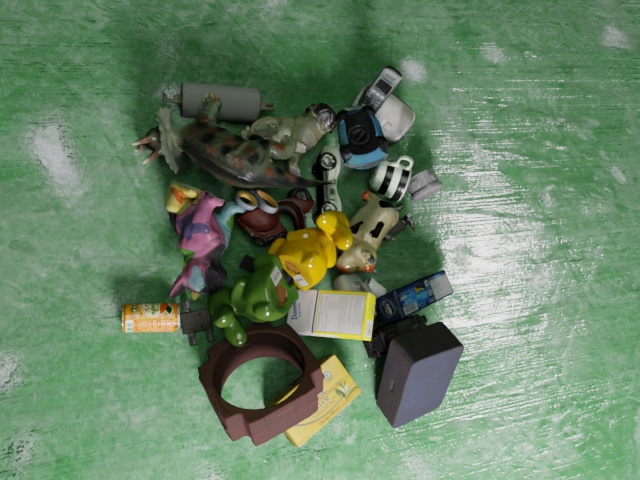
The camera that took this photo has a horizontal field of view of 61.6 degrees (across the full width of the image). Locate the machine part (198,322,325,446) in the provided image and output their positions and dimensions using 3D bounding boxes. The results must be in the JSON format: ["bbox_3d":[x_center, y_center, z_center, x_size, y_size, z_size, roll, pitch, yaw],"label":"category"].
[{"bbox_3d":[-0.109,0.263,1.006,0.201,0.087,0.202,-25,46,-21],"label":"machine part"}]

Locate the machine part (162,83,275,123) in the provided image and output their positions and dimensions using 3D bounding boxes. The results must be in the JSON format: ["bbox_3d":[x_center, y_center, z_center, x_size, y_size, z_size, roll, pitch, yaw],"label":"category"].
[{"bbox_3d":[-0.218,-0.299,1.175,0.243,0.079,0.079,1,76,-18],"label":"machine part"}]

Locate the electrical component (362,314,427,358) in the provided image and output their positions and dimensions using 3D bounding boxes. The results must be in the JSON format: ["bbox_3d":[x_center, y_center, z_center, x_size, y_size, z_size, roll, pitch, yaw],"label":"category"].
[{"bbox_3d":[0.154,0.202,1.127,0.115,0.134,0.058,-15,80,-23],"label":"electrical component"}]

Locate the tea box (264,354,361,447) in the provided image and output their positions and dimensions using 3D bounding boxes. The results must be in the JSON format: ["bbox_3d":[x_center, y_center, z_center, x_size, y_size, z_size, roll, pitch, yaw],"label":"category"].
[{"bbox_3d":[-0.014,0.319,1.081,0.169,0.068,0.098,-38,90,-21],"label":"tea box"}]

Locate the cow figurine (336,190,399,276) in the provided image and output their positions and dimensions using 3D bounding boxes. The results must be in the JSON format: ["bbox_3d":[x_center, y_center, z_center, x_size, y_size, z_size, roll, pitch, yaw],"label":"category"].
[{"bbox_3d":[0.101,-0.004,1.161,0.127,0.085,0.195,27,65,28],"label":"cow figurine"}]

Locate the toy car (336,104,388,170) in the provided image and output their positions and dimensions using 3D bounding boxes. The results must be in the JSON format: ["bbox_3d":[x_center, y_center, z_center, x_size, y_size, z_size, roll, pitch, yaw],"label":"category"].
[{"bbox_3d":[0.093,-0.225,1.239,0.109,0.102,0.161,-14,69,1],"label":"toy car"}]

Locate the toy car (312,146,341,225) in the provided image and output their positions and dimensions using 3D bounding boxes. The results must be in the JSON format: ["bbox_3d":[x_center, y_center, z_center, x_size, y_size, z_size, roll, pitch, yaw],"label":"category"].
[{"bbox_3d":[0.017,-0.111,1.200,0.056,0.073,0.201,2,75,-16],"label":"toy car"}]

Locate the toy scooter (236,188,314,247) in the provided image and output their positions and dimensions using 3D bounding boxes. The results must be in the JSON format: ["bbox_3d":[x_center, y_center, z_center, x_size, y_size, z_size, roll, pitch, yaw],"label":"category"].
[{"bbox_3d":[-0.083,-0.034,1.151,0.184,0.075,0.135,-18,82,-25],"label":"toy scooter"}]

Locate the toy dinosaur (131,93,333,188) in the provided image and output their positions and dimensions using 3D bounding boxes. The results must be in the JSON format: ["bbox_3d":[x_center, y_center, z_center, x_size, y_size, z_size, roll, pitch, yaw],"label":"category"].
[{"bbox_3d":[-0.181,-0.168,1.073,0.405,0.131,0.192,24,47,7],"label":"toy dinosaur"}]

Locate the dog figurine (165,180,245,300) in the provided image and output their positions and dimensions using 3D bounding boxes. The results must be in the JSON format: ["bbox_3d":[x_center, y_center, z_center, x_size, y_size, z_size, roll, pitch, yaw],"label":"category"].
[{"bbox_3d":[-0.252,0.008,1.068,0.192,0.108,0.219,20,89,25],"label":"dog figurine"}]

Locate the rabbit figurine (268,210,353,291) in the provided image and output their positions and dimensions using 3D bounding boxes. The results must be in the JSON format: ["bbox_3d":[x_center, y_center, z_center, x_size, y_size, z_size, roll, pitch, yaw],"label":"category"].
[{"bbox_3d":[-0.002,-0.003,1.075,0.122,0.162,0.173,44,60,0],"label":"rabbit figurine"}]

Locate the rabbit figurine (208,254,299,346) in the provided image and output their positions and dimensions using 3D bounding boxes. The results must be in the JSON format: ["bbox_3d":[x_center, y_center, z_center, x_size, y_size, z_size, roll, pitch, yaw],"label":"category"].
[{"bbox_3d":[-0.146,0.129,1.046,0.121,0.170,0.159,58,31,-31],"label":"rabbit figurine"}]

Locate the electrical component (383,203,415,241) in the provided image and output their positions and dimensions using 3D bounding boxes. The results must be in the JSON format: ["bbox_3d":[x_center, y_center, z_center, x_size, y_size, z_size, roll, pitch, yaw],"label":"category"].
[{"bbox_3d":[0.171,-0.037,1.244,0.102,0.045,0.078,-24,86,-21],"label":"electrical component"}]

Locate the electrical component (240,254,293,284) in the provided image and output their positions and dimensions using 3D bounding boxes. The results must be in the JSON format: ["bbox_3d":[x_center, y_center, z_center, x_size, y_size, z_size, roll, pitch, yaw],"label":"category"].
[{"bbox_3d":[-0.105,0.061,1.127,0.119,0.048,0.075,31,59,-9],"label":"electrical component"}]

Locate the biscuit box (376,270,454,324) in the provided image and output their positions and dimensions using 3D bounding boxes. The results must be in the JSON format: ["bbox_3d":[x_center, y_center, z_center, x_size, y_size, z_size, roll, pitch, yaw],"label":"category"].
[{"bbox_3d":[0.207,0.121,1.166,0.202,0.063,0.059,-15,81,-44],"label":"biscuit box"}]

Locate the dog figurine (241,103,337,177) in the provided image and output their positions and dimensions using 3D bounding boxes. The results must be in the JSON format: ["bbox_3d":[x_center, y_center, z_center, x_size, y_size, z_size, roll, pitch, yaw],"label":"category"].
[{"bbox_3d":[-0.066,-0.255,1.214,0.172,0.121,0.190,30,51,-3],"label":"dog figurine"}]

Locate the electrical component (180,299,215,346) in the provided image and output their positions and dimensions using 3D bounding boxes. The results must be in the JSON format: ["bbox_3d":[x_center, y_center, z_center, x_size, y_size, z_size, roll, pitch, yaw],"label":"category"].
[{"bbox_3d":[-0.246,0.162,1.075,0.063,0.021,0.094,-11,79,-20],"label":"electrical component"}]

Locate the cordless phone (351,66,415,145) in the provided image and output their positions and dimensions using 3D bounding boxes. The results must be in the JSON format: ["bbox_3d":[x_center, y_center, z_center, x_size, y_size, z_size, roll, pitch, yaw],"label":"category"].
[{"bbox_3d":[0.166,-0.318,1.244,0.146,0.184,0.089,35,64,-6],"label":"cordless phone"}]

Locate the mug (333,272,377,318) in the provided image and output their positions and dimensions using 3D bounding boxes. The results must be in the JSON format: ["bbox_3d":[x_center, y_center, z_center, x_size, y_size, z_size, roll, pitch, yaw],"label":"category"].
[{"bbox_3d":[0.072,0.121,1.143,0.081,0.109,0.107,-11,69,-29],"label":"mug"}]

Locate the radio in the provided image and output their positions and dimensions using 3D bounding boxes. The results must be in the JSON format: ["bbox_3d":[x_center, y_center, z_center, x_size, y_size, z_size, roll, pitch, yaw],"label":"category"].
[{"bbox_3d":[0.197,0.271,1.077,0.131,0.229,0.073,-16,46,-23],"label":"radio"}]
